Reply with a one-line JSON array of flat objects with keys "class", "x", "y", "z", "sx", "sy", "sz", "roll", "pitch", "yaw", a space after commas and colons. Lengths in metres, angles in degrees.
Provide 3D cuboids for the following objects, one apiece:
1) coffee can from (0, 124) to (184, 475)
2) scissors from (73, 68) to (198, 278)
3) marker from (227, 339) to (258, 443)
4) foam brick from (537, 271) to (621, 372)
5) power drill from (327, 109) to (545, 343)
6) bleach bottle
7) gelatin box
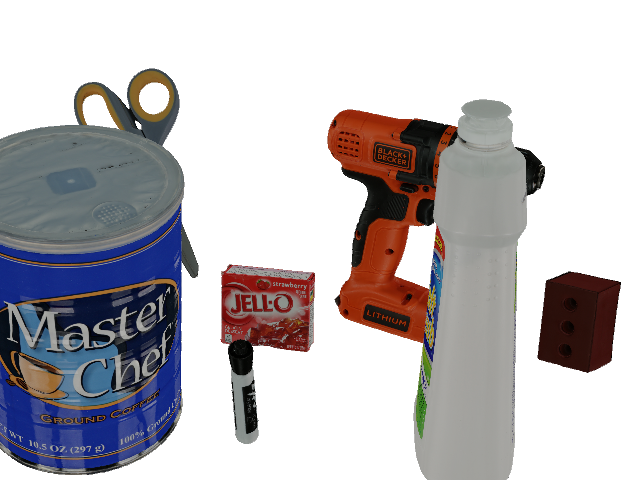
[{"class": "coffee can", "x": -0.119, "y": 0.029, "z": 0.524, "sx": 0.103, "sy": 0.140, "sz": 0.103, "roll": 3, "pitch": 34, "yaw": -3}, {"class": "scissors", "x": -0.127, "y": -0.068, "z": 0.879, "sx": 0.096, "sy": 0.202, "sz": 0.016, "roll": -37, "pitch": -20, "yaw": -14}, {"class": "marker", "x": -0.059, "y": 0.117, "z": 0.826, "sx": 0.020, "sy": 0.020, "sz": 0.121, "roll": 0, "pitch": -43, "yaw": -1}, {"class": "foam brick", "x": 0.234, "y": 0.073, "z": 0.967, "sx": 0.053, "sy": 0.078, "sz": 0.051, "roll": 13, "pitch": 18, "yaw": 36}, {"class": "power drill", "x": 0.088, "y": -0.009, "z": 0.900, "sx": 0.185, "sy": 0.188, "sz": 0.057, "roll": 16, "pitch": 25, "yaw": 25}, {"class": "bleach bottle", "x": 0.096, "y": 0.030, "z": 0.669, "sx": 0.068, "sy": 0.251, "sz": 0.102, "roll": 1, "pitch": 30, "yaw": 4}, {"class": "gelatin box", "x": -0.051, "y": 0.065, "z": 1.026, "sx": 0.089, "sy": 0.073, "sz": 0.030, "roll": 5, "pitch": 17, "yaw": 11}]
